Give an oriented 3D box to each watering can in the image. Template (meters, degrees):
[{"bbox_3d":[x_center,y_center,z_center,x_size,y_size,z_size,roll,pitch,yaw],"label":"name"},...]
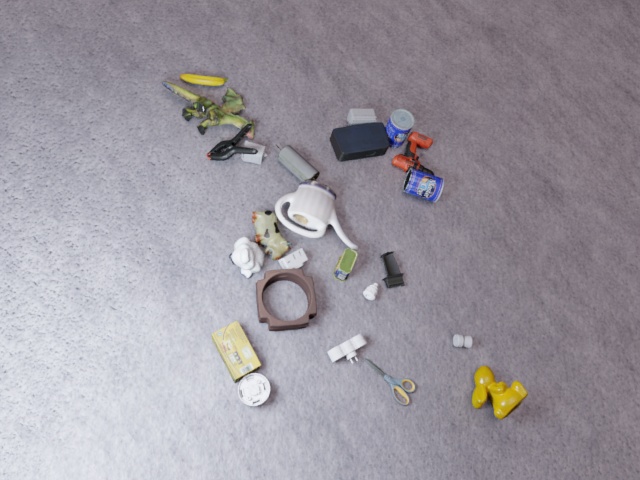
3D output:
[{"bbox_3d":[0.006,-0.098,1.940,0.347,0.102,0.229,22,61,-5],"label":"watering can"}]

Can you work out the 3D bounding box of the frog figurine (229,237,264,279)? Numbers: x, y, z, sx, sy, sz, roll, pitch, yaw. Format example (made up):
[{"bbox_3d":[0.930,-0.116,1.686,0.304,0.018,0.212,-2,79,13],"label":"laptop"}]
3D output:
[{"bbox_3d":[-0.250,0.050,1.784,0.123,0.156,0.139,-15,69,-19],"label":"frog figurine"}]

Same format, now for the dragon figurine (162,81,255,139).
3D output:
[{"bbox_3d":[-0.424,-0.550,2.094,0.413,0.119,0.246,46,48,10],"label":"dragon figurine"}]
